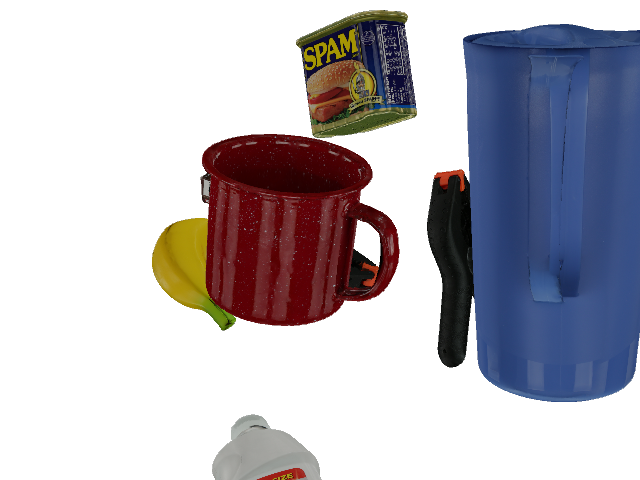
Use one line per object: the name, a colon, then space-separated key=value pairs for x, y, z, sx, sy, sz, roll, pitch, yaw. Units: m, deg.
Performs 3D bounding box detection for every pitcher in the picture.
pitcher: x=0.158 y=-0.018 z=0.705 sx=0.149 sy=0.243 sz=0.145 roll=-10 pitch=17 yaw=-27

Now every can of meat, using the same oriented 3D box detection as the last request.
can of meat: x=0.030 y=-0.135 z=0.886 sx=0.057 sy=0.084 sz=0.102 roll=-5 pitch=-4 yaw=-39

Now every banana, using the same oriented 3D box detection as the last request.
banana: x=-0.091 y=0.015 z=0.794 sx=0.037 sy=0.069 sz=0.198 roll=-39 pitch=13 yaw=9

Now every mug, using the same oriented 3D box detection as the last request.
mug: x=-0.011 y=-0.002 z=0.588 sx=0.117 sy=0.081 sz=0.093 roll=17 pitch=26 yaw=22

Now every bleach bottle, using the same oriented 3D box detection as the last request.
bleach bottle: x=-0.034 y=0.209 z=0.716 sx=0.102 sy=0.068 sz=0.251 roll=-10 pitch=32 yaw=-10

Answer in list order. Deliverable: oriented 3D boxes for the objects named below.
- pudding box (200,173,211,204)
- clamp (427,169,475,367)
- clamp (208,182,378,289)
pudding box: x=-0.082 y=-0.072 z=1.326 sx=0.090 sy=0.039 sz=0.113 roll=17 pitch=35 yaw=23
clamp: x=0.125 y=0.026 z=0.951 sx=0.039 sy=0.171 sz=0.120 roll=-11 pitch=13 yaw=32
clamp: x=-0.047 y=0.014 z=1.088 sx=0.210 sy=0.036 sz=0.164 roll=21 pitch=34 yaw=8
